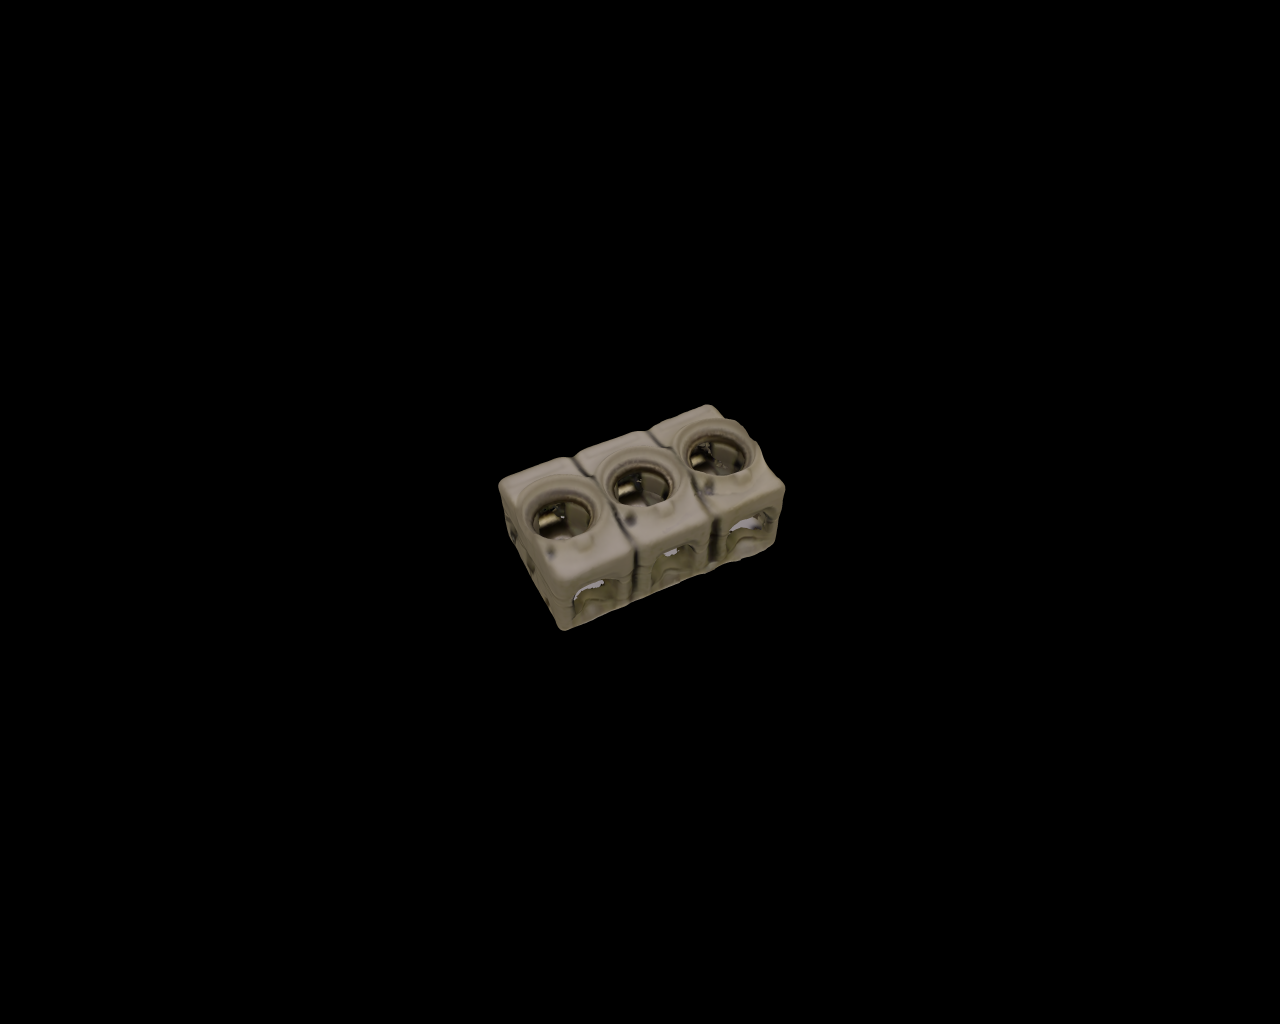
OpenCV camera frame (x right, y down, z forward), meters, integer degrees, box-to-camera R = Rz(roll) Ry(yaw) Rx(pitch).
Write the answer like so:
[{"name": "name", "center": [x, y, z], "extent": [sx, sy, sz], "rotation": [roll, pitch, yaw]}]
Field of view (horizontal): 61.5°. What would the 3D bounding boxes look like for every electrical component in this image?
[{"name": "electrical component", "center": [0.001, -0.003, 0.650], "extent": [0.150, 0.089, 0.061], "rotation": [-22, -38, -18]}]
